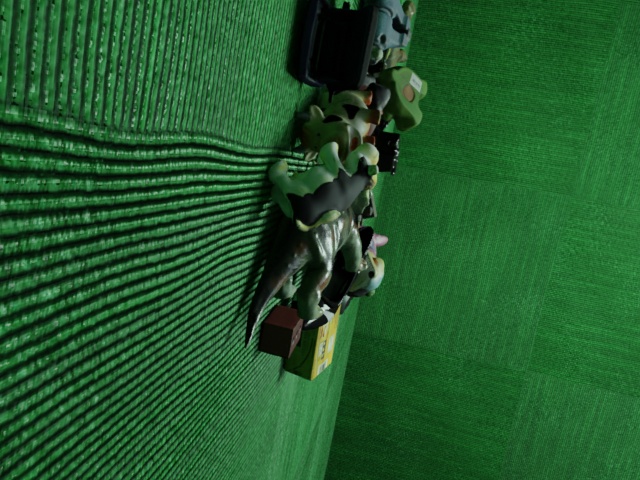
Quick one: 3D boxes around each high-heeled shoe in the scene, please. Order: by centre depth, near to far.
[{"bbox_3d":[0.034,0.065,0.984,0.145,0.086,0.249,-47,-173,27],"label":"high-heeled shoe"}]

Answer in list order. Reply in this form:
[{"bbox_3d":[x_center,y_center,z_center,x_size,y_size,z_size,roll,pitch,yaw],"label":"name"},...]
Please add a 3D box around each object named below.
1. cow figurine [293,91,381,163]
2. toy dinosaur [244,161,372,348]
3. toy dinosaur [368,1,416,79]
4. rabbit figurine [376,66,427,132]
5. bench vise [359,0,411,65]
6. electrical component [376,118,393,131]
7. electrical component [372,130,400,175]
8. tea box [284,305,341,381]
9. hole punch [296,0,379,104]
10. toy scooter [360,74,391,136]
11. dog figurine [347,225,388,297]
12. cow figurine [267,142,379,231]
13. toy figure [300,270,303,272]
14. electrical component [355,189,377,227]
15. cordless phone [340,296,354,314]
[{"bbox_3d":[0.025,-0.179,0.828,0.195,0.127,0.085,-91,-174,-57],"label":"cow figurine"},{"bbox_3d":[-0.010,-0.012,0.805,0.405,0.131,0.192,-48,137,-64],"label":"toy dinosaur"},{"bbox_3d":[0.139,-0.450,1.186,0.470,0.105,0.198,74,33,-60],"label":"toy dinosaur"},{"bbox_3d":[0.116,-0.295,1.141,0.159,0.170,0.121,20,71,-41],"label":"rabbit figurine"},{"bbox_3d":[0.068,-0.389,0.794,0.240,0.129,0.223,21,90,-60],"label":"bench vise"},{"bbox_3d":[0.132,-0.274,1.257,0.119,0.048,0.075,-50,-177,17],"label":"electrical component"},{"bbox_3d":[0.116,-0.206,1.242,0.114,0.134,0.058,71,31,-68],"label":"electrical component"},{"bbox_3d":[-0.014,0.185,1.096,0.098,0.068,0.169,-22,123,-61],"label":"tea box"},{"bbox_3d":[0.008,-0.261,0.718,0.116,0.092,0.142,-148,-116,-68],"label":"hole punch"},{"bbox_3d":[0.067,-0.238,1.000,0.184,0.075,0.135,-115,-139,-58],"label":"toy scooter"},{"bbox_3d":[0.095,0.036,1.198,0.108,0.192,0.219,-43,160,22],"label":"dog figurine"},{"bbox_3d":[0.022,-0.074,0.711,0.167,0.098,0.068,-23,148,-22],"label":"cow figurine"},{"bbox_3d":[-0.004,-0.004,1.025,0.064,0.058,0.154,48,46,-32],"label":"toy figure"},{"bbox_3d":[0.093,-0.068,1.138,0.102,0.045,0.078,-44,122,-76],"label":"electrical component"},{"bbox_3d":[0.021,0.068,1.248,0.146,0.089,0.184,-48,135,-49],"label":"cordless phone"}]
